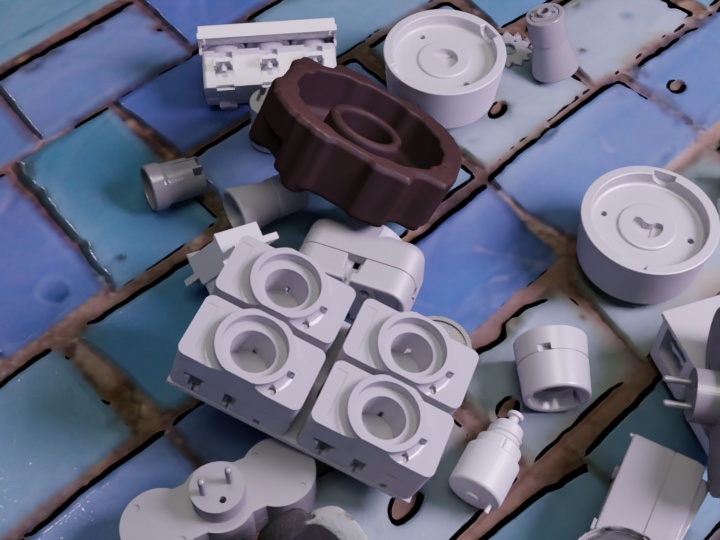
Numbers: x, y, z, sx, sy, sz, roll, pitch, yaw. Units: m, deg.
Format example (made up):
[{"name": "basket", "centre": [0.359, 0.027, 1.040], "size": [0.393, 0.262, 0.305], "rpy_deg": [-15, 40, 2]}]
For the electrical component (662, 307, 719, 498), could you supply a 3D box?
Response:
[{"name": "electrical component", "centre": [0.238, 0.085, 0.714], "size": [0.074, 0.052, 0.138], "rpy_deg": [8, 55, 6]}]

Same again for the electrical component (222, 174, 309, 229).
[{"name": "electrical component", "centre": [-0.076, -0.058, 0.896], "size": [0.065, 0.044, 0.044], "rpy_deg": [-24, 58, -22]}]

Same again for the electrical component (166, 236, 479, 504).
[{"name": "electrical component", "centre": [-0.023, 0.065, 0.741], "size": [0.186, 0.060, 0.105], "rpy_deg": [27, 56, -1]}]

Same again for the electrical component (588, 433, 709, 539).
[{"name": "electrical component", "centre": [0.196, 0.162, 0.729], "size": [0.061, 0.061, 0.096], "rpy_deg": [24, 58, 16]}]

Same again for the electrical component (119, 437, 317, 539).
[{"name": "electrical component", "centre": [-0.095, 0.153, 0.725], "size": [0.138, 0.073, 0.052], "rpy_deg": [-22, 58, -15]}]

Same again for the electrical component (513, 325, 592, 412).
[{"name": "electrical component", "centre": [0.143, 0.074, 0.796], "size": [0.055, 0.055, 0.047], "rpy_deg": [-1, 58, -1]}]

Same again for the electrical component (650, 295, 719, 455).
[{"name": "electrical component", "centre": [0.326, 0.065, 0.800], "size": [0.186, 0.060, 0.105], "rpy_deg": [-15, 56, -11]}]

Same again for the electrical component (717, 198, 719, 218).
[{"name": "electrical component", "centre": [0.333, -0.068, 0.905], "size": [0.066, 0.048, 0.055], "rpy_deg": [4, 62, 2]}]

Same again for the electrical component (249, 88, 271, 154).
[{"name": "electrical component", "centre": [-0.078, -0.132, 0.944], "size": [0.040, 0.046, 0.040], "rpy_deg": [0, 55, 0]}]

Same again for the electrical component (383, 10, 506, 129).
[{"name": "electrical component", "centre": [0.074, -0.175, 0.968], "size": [0.108, 0.060, 0.108], "rpy_deg": [0, 55, 0]}]

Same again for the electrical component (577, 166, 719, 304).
[{"name": "electrical component", "centre": [0.226, -0.023, 0.861], "size": [0.108, 0.060, 0.108], "rpy_deg": [0, 55, 0]}]

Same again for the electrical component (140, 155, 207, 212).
[{"name": "electrical component", "centre": [-0.157, -0.075, 0.908], "size": [0.046, 0.040, 0.040], "rpy_deg": [-19, 57, -21]}]

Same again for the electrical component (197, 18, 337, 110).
[{"name": "electrical component", "centre": [-0.082, -0.185, 0.971], "size": [0.121, 0.078, 0.063], "rpy_deg": [-5, 77, -4]}]

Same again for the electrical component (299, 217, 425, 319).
[{"name": "electrical component", "centre": [0.000, 0.000, 0.847], "size": [0.095, 0.053, 0.059], "rpy_deg": [18, 56, 12]}]

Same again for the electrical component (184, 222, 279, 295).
[{"name": "electrical component", "centre": [-0.095, 0.003, 0.833], "size": [0.042, 0.081, 0.063], "rpy_deg": [-22, 84, -42]}]

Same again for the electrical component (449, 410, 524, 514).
[{"name": "electrical component", "centre": [0.094, 0.133, 0.762], "size": [0.040, 0.040, 0.078], "rpy_deg": [25, 58, 16]}]

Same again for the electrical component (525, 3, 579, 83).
[{"name": "electrical component", "centre": [0.174, -0.210, 0.985], "size": [0.044, 0.065, 0.044], "rpy_deg": [-12, 45, 12]}]
